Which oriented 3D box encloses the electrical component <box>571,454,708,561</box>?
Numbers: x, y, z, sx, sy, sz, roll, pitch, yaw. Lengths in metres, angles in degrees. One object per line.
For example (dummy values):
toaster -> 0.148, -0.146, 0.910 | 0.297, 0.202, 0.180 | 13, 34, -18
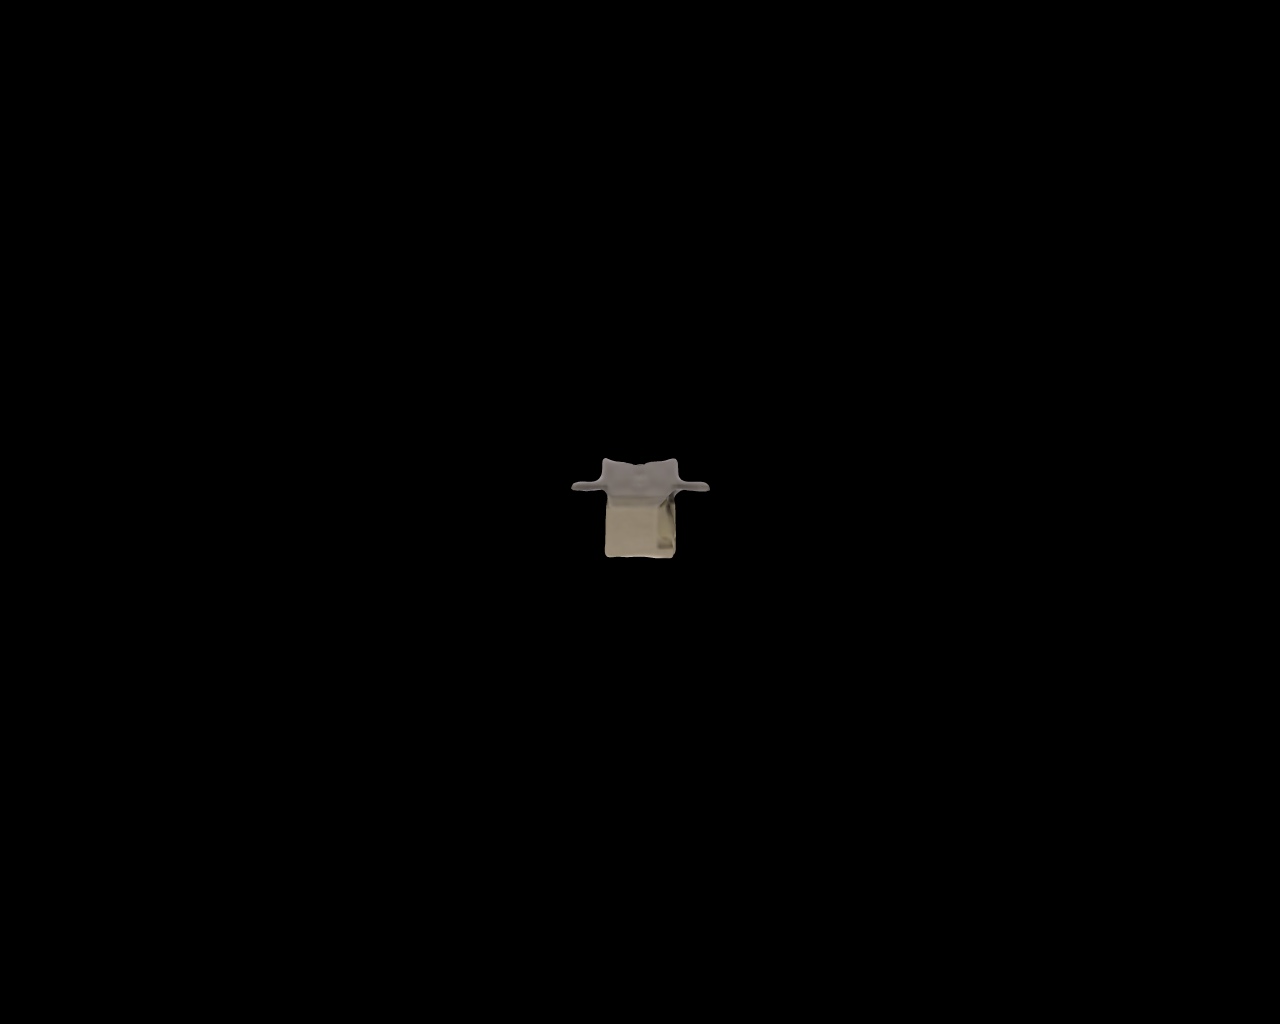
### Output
electrical component -> 0.001, -0.003, 0.650 | 0.081, 0.063, 0.042 | 0, 0, 4
